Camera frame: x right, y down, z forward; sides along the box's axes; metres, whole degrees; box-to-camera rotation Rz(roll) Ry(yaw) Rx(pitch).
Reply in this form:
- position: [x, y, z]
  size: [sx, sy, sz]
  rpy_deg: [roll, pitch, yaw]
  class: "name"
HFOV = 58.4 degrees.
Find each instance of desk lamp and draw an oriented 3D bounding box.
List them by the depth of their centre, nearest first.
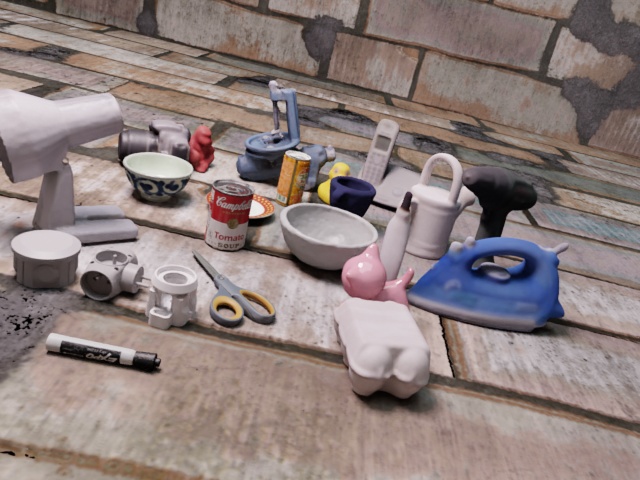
- position: [-0.366, -0.107, 0.817]
  size: [0.204, 0.213, 0.117]
  rpy_deg: [-7, 31, -40]
  class: "desk lamp"

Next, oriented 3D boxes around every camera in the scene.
- position: [-0.344, -0.204, 1.184]
  size: [0.137, 0.101, 0.142]
  rpy_deg: [2, 26, -26]
  class: "camera"

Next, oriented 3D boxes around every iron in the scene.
- position: [0.272, 0.053, 0.915]
  size: [0.259, 0.141, 0.118]
  rpy_deg: [8, 24, -15]
  class: "iron"

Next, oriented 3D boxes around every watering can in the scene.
- position: [0.222, -0.072, 1.097]
  size: [0.100, 0.194, 0.173]
  rpy_deg: [28, 27, 28]
  class: "watering can"

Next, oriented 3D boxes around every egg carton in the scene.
- position: [0.075, 0.132, 0.719]
  size: [0.107, 0.069, 0.150]
  rpy_deg: [7, 25, -15]
  class: "egg carton"

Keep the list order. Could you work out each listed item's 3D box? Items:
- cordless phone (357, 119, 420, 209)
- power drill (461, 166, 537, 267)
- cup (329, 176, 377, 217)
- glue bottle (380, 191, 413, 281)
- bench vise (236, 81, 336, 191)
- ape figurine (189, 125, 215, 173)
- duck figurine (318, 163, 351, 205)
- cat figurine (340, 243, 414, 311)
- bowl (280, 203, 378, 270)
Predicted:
- position: [0.167, -0.167, 1.288]
  size: [0.147, 0.185, 0.094]
  rpy_deg: [20, 24, 12]
  class: "cordless phone"
- position: [0.306, -0.036, 1.048]
  size: [0.230, 0.208, 0.075]
  rpy_deg: [-9, 33, -42]
  class: "power drill"
- position: [0.049, -0.064, 1.104]
  size: [0.091, 0.095, 0.118]
  rpy_deg: [24, 26, 22]
  class: "cup"
- position: [0.116, 0.004, 0.894]
  size: [0.037, 0.173, 0.078]
  rpy_deg: [14, 24, 0]
  class: "glue bottle"
- position: [-0.067, -0.228, 1.246]
  size: [0.208, 0.220, 0.121]
  rpy_deg: [-2, 28, -32]
  class: "bench vise"
- position: [-0.258, -0.202, 1.238]
  size: [0.076, 0.092, 0.078]
  rpy_deg: [31, 29, 34]
  class: "ape figurine"
- position: [0.040, -0.129, 1.254]
  size: [0.077, 0.086, 0.104]
  rpy_deg: [12, 24, -6]
  class: "duck figurine"
- position: [0.079, 0.063, 0.812]
  size: [0.128, 0.118, 0.067]
  rpy_deg: [2, 26, -26]
  class: "cat figurine"
- position: [0.009, 0.003, 0.958]
  size: [0.167, 0.075, 0.167]
  rpy_deg: [12, 24, -5]
  class: "bowl"
